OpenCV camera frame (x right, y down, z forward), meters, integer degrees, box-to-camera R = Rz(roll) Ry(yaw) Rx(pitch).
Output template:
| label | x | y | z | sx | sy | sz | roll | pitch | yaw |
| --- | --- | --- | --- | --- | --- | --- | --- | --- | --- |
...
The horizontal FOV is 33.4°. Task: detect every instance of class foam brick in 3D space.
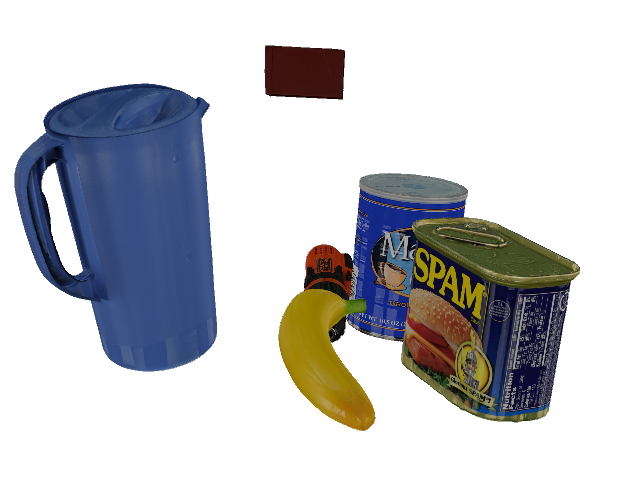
| label | x | y | z | sx | sy | sz | roll | pitch | yaw |
| --- | --- | --- | --- | --- | --- | --- | --- | --- | --- |
| foam brick | -0.017 | -0.174 | 1.106 | 0.078 | 0.051 | 0.053 | 1 | 11 | -10 |

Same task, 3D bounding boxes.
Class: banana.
| label | x | y | z | sx | sy | sz | roll | pitch | yaw |
| --- | --- | --- | --- | --- | --- | --- | --- | --- | --- |
| banana | 0.003 | 0.077 | 0.788 | 0.069 | 0.037 | 0.197 | 1 | 23 | 0 |

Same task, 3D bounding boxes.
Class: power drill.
| label | x | y | z | sx | sy | sz | roll | pitch | yaw |
| --- | --- | --- | --- | --- | --- | --- | --- | --- | --- |
| power drill | 0.073 | 0.056 | 1.229 | 0.187 | 0.057 | 0.184 | -2 | 28 | -1 |

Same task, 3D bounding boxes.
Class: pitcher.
| label | x | y | z | sx | sy | sz | roll | pitch | yaw |
| --- | --- | --- | --- | --- | --- | --- | --- | --- | --- |
| pitcher | -0.166 | -0.006 | 0.944 | 0.149 | 0.243 | 0.145 | -3 | 26 | 4 |

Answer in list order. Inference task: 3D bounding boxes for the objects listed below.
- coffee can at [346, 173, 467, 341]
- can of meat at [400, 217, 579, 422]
| label | x | y | z | sx | sy | sz | roll | pitch | yaw |
| --- | --- | --- | --- | --- | --- | --- | --- | --- | --- |
| coffee can | 0.082 | 0.014 | 1.022 | 0.103 | 0.140 | 0.103 | 5 | 14 | -1 |
| can of meat | 0.088 | 0.041 | 0.586 | 0.057 | 0.084 | 0.102 | -3 | 19 | -26 |
